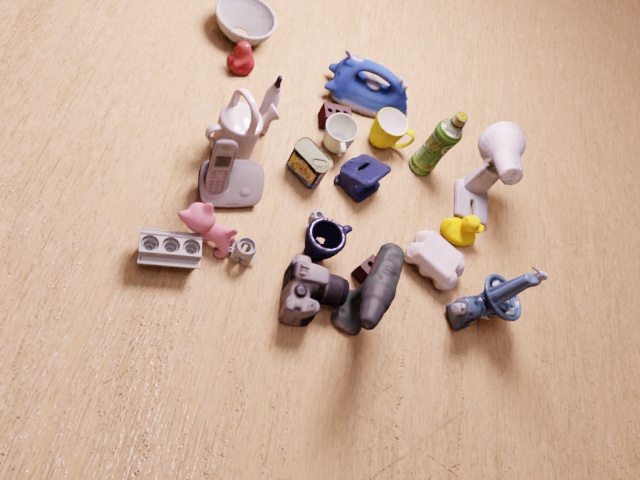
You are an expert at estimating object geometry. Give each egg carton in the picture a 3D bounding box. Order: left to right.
[{"bbox_3d":[0.281,0.049,1.397,0.150,0.069,0.107,40,55,2],"label":"egg carton"}]

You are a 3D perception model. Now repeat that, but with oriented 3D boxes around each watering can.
[{"bbox_3d":[-0.175,-0.268,1.300,0.101,0.193,0.173,41,55,3],"label":"watering can"}]

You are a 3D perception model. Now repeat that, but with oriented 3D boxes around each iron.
[{"bbox_3d":[0.150,-0.423,1.555,0.259,0.141,0.118,18,58,-13],"label":"iron"}]

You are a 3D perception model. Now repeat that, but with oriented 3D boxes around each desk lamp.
[{"bbox_3d":[0.455,-0.177,1.507,0.118,0.213,0.203,18,58,-13],"label":"desk lamp"}]

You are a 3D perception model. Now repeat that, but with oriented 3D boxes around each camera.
[{"bbox_3d":[-0.007,0.109,1.223,0.137,0.100,0.143,15,58,-15],"label":"camera"}]

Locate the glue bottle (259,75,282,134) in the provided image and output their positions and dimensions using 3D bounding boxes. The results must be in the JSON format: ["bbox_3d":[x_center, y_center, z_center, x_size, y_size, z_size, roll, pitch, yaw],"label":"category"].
[{"bbox_3d":[-0.118,-0.334,1.373,0.037,0.173,0.078,15,58,-14],"label":"glue bottle"}]

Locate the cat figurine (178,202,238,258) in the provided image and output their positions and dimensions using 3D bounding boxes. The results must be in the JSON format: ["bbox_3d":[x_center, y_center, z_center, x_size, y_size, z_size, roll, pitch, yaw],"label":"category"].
[{"bbox_3d":[-0.231,-0.031,1.194,0.128,0.117,0.067,25,56,-8],"label":"cat figurine"}]

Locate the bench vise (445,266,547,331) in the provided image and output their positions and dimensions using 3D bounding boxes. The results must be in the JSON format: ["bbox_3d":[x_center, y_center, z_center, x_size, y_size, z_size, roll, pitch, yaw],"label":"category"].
[{"bbox_3d":[0.407,0.141,1.309,0.208,0.219,0.121,-29,77,-32],"label":"bench vise"}]

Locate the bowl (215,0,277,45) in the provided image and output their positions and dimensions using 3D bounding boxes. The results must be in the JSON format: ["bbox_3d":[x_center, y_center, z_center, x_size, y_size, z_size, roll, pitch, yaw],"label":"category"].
[{"bbox_3d":[-0.203,-0.577,1.529,0.168,0.074,0.167,10,60,-18],"label":"bowl"}]

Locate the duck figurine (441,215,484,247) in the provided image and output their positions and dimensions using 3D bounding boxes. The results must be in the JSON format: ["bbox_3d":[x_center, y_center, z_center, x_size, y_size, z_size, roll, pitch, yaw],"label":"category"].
[{"bbox_3d":[0.370,-0.035,1.470,0.105,0.086,0.077,20,57,-12],"label":"duck figurine"}]

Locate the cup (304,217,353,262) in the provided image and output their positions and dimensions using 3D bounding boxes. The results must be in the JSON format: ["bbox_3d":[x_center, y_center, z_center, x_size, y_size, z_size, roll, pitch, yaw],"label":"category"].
[{"bbox_3d":[0.012,0.005,1.291,0.118,0.095,0.091,-21,73,-31],"label":"cup"}]

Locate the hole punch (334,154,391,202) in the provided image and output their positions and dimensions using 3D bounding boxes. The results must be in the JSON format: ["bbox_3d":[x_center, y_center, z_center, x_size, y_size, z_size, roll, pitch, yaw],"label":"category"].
[{"bbox_3d":[0.106,-0.165,1.426,0.101,0.091,0.109,47,56,6],"label":"hole punch"}]

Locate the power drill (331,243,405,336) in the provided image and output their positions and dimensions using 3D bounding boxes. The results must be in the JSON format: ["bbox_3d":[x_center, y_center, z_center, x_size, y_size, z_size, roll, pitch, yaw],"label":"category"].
[{"bbox_3d":[0.101,0.121,1.197,0.075,0.208,0.230,30,56,-5],"label":"power drill"}]

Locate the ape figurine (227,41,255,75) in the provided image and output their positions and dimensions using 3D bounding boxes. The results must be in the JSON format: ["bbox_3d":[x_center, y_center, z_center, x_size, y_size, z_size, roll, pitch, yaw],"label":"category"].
[{"bbox_3d":[-0.199,-0.471,1.462,0.076,0.092,0.078,31,56,-5],"label":"ape figurine"}]

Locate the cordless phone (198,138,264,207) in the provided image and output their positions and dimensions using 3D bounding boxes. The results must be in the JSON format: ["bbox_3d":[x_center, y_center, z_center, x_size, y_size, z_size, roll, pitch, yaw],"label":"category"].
[{"bbox_3d":[-0.182,-0.150,1.239,0.148,0.185,0.094,-4,65,-25],"label":"cordless phone"}]
